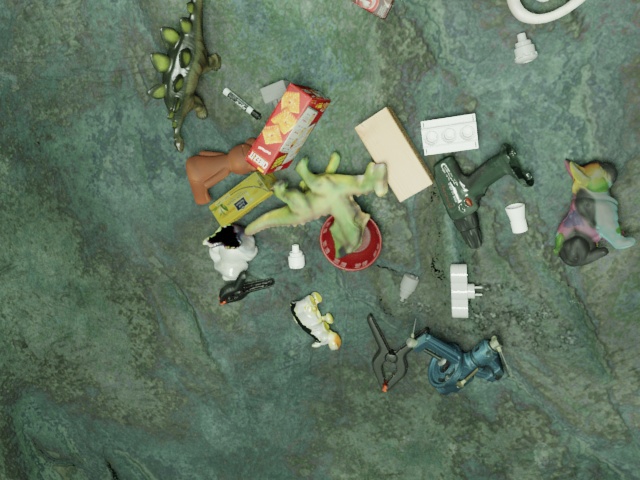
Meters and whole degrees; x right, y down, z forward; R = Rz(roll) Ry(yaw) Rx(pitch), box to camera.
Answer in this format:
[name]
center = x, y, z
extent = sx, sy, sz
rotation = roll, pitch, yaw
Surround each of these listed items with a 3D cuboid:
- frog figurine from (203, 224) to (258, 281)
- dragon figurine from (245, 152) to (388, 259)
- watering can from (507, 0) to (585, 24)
[frog figurine]
center = -0.235, 0.037, 1.413
extent = 0.137, 0.126, 0.156
rotation = -8, -43, 8
[dragon figurine]
center = 0.004, -0.063, 1.260
extent = 0.405, 0.246, 0.122
rotation = -44, -20, 22
[watering can]
center = 0.508, -0.613, 1.043
extent = 0.343, 0.225, 0.105
rotation = -46, -3, 20
